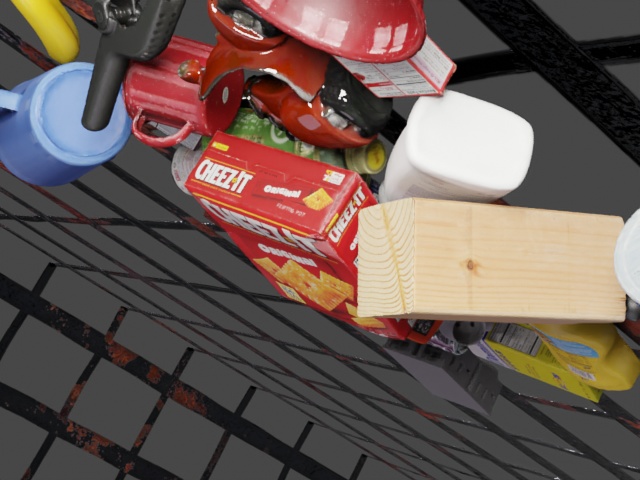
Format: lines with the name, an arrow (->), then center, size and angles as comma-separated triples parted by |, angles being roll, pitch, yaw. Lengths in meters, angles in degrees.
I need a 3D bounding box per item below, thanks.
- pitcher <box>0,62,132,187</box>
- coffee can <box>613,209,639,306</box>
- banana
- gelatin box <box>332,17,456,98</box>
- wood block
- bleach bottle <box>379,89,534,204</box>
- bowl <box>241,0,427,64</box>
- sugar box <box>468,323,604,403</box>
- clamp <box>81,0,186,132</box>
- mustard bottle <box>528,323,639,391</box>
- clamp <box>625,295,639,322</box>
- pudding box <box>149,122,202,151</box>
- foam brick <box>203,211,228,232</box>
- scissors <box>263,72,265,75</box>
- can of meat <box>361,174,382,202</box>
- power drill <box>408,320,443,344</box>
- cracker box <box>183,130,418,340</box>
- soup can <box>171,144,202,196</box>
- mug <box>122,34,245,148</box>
pitcher -> -0.296, -0.133, 1.192 | 0.145, 0.149, 0.243 | 65, 160, -10
coffee can -> 0.298, 0.038, 0.805 | 0.103, 0.102, 0.140 | 12, 159, 46
banana -> -0.284, -0.226, 1.089 | 0.070, 0.037, 0.198 | 25, 165, 9
gelatin box -> 0.047, -0.142, 0.792 | 0.089, 0.030, 0.073 | 37, 161, -32
wood block -> 0.143, 0.021, 0.880 | 0.205, 0.091, 0.090 | 5, 173, -26
bleach bottle -> 0.095, -0.055, 0.924 | 0.102, 0.068, 0.251 | 17, 168, -7
bowl -> 0.006, -0.182, 0.682 | 0.162, 0.055, 0.162 | 26, 165, 7
sugar box -> 0.262, 0.140, 1.322 | 0.176, 0.048, 0.093 | 16, 161, 34
clamp -> -0.171, -0.181, 0.907 | 0.210, 0.036, 0.164 | -2, 104, 51
mustard bottle -> 0.270, 0.096, 1.132 | 0.096, 0.058, 0.191 | 23, 166, 41
clamp -> 0.266, 0.046, 0.986 | 0.120, 0.039, 0.172 | 20, -174, -35
pudding box -> -0.156, -0.143, 1.138 | 0.090, 0.039, 0.114 | 30, 167, -9
foam brick -> -0.089, -0.047, 1.262 | 0.051, 0.078, 0.053 | 39, 162, -32
scissors -> -0.054, -0.169, 0.911 | 0.201, 0.016, 0.096 | 35, 163, -24
can of meat -> 0.059, -0.022, 1.122 | 0.084, 0.057, 0.102 | 29, 166, -13
power drill -> 0.040, 0.035, 1.175 | 0.184, 0.057, 0.188 | 24, -170, -45
cracker box -> -0.007, 0.001, 0.994 | 0.164, 0.072, 0.213 | 19, 160, 34
soup can -> -0.118, -0.082, 1.215 | 0.068, 0.068, 0.102 | 37, 163, -31
mug -> -0.127, -0.133, 0.976 | 0.082, 0.117, 0.093 | 18, 151, 20
